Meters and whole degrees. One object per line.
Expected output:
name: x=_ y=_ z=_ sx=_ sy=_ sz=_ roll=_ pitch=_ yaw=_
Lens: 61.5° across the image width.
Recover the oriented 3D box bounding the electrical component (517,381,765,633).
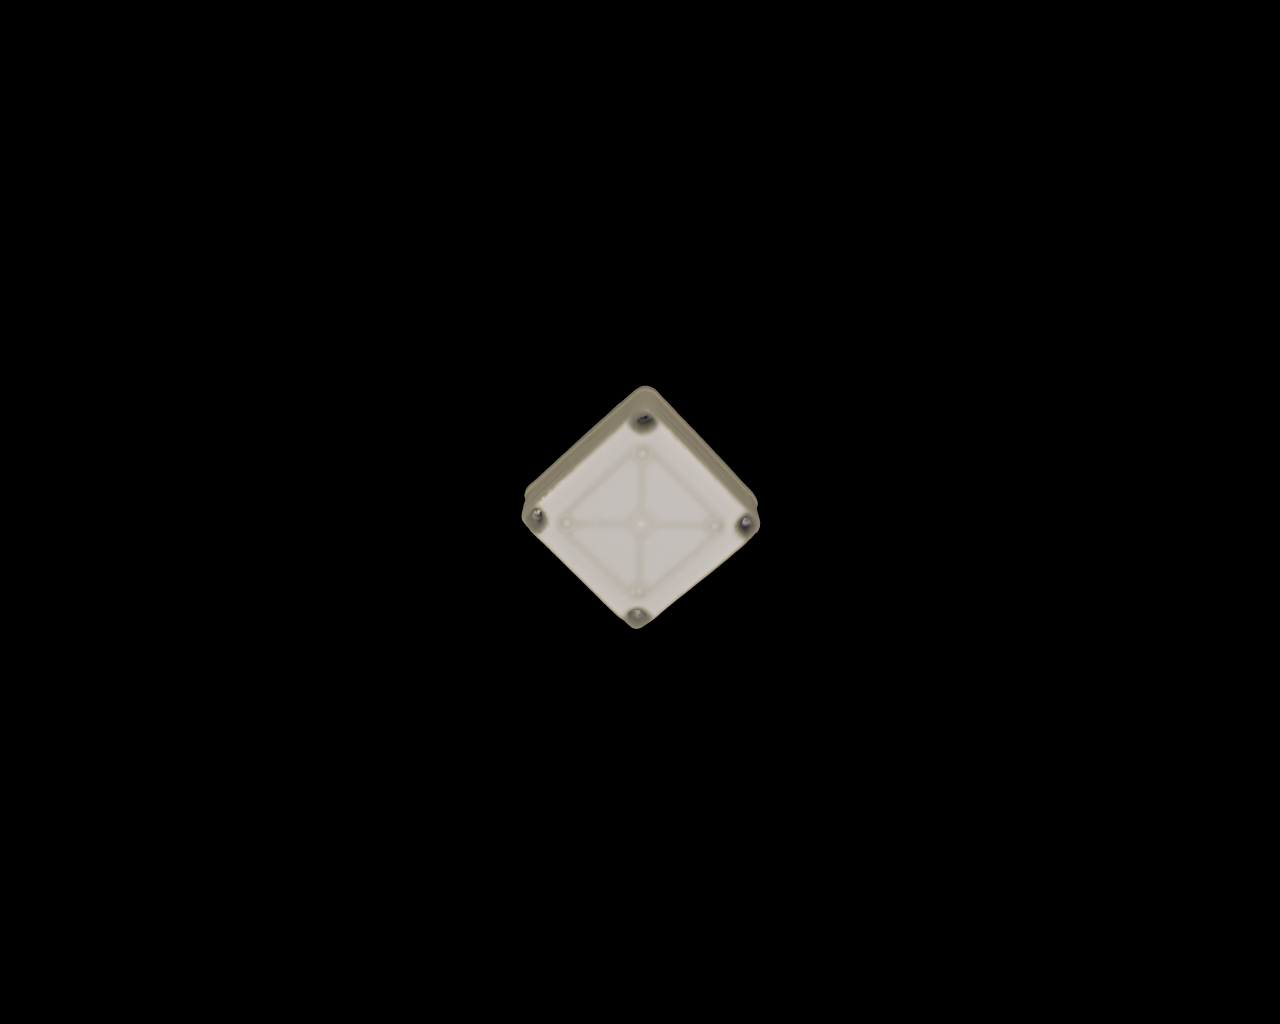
electrical component: x=0.001 y=-0.003 z=0.650 sx=0.108 sy=0.108 sz=0.056 roll=-41 pitch=15 yaw=14
